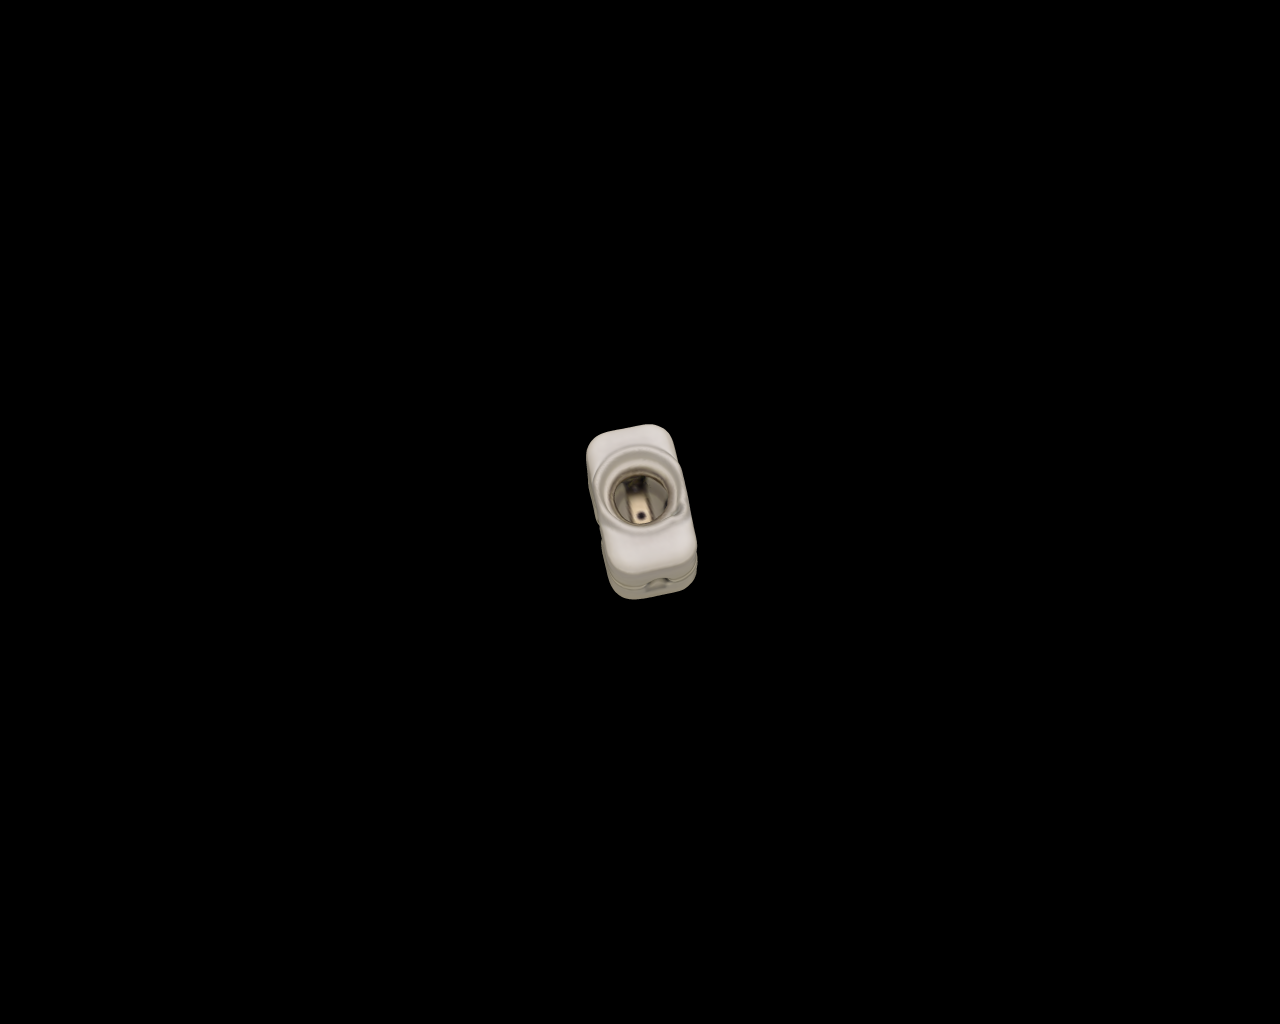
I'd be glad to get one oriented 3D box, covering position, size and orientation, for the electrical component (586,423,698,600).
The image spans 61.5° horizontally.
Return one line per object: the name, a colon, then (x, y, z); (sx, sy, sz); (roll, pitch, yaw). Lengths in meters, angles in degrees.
electrical component: (0.001, -0.003, 0.650); (0.054, 0.095, 0.059); (-11, -24, -5)
